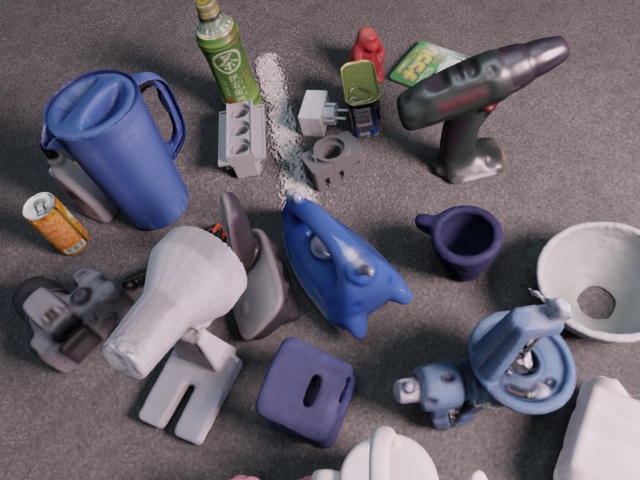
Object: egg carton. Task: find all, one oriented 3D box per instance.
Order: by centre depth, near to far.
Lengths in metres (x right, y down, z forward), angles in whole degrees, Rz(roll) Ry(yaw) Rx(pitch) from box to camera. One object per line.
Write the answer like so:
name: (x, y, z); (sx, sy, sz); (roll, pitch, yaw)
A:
egg carton: (0.321, 0.228, 0.621); (0.107, 0.069, 0.150); (19, 63, 22)

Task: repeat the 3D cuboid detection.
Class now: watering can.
watering can: (0.078, 0.248, 0.580); (0.173, 0.194, 0.100); (-18, 56, -1)

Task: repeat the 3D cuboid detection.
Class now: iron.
iron: (0.007, 0.003, 0.783); (0.119, 0.142, 0.257); (-36, 58, -12)

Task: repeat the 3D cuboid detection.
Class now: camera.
camera: (-0.371, 0.092, 0.823); (0.136, 0.101, 0.143); (30, 68, 26)

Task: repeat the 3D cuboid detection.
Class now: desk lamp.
desk lamp: (-0.167, 0.117, 0.700); (0.117, 0.214, 0.203); (14, 62, 19)

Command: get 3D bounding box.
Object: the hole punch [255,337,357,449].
hole punch: (-0.013, 0.185, 0.700); (0.101, 0.091, 0.109); (14, 61, 19)

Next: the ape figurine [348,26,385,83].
ape figurine: (0.085, -0.335, 1.015); (0.076, 0.092, 0.078); (32, 69, 27)

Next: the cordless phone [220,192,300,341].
cordless phone: (-0.096, 0.035, 0.756); (0.094, 0.185, 0.147); (-22, 56, -4)

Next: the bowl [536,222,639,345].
bowl: (0.353, 0.063, 0.718); (0.167, 0.075, 0.167); (-5, 57, 8)

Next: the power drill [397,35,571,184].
power drill: (0.226, -0.179, 0.817); (0.229, 0.209, 0.075); (-14, 56, 2)

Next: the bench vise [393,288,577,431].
bench vise: (0.188, 0.141, 0.612); (0.207, 0.220, 0.121); (-29, 57, -8)

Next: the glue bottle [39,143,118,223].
glue bottle: (-0.389, -0.094, 0.903); (0.078, 0.173, 0.037); (18, 63, 21)

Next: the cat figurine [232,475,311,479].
cat figurine: (-0.063, 0.289, 0.627); (0.127, 0.118, 0.067); (-12, 56, 3)

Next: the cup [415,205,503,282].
cup: (0.182, 0.010, 0.772); (0.117, 0.095, 0.092); (22, 64, 23)
